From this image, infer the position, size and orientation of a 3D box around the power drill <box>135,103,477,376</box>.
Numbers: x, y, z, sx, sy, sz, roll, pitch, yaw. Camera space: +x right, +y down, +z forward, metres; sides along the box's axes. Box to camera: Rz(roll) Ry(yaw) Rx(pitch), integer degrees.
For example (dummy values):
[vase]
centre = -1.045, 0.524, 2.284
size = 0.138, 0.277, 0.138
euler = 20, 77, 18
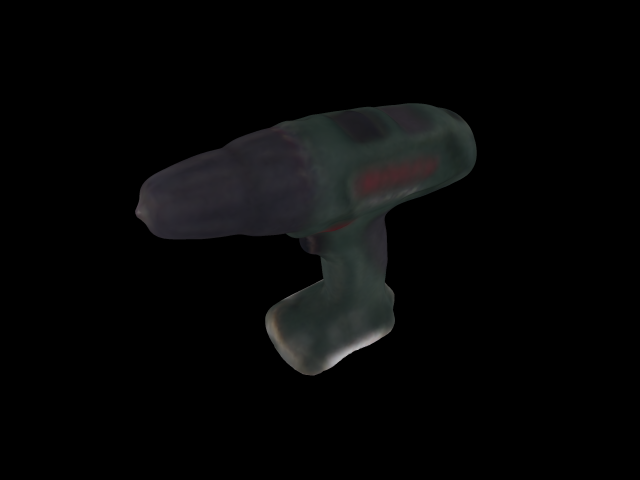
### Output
[power drill]
centre = 0.004, 0.001, 0.400
size = 0.230, 0.208, 0.075
euler = -27, 53, -22
